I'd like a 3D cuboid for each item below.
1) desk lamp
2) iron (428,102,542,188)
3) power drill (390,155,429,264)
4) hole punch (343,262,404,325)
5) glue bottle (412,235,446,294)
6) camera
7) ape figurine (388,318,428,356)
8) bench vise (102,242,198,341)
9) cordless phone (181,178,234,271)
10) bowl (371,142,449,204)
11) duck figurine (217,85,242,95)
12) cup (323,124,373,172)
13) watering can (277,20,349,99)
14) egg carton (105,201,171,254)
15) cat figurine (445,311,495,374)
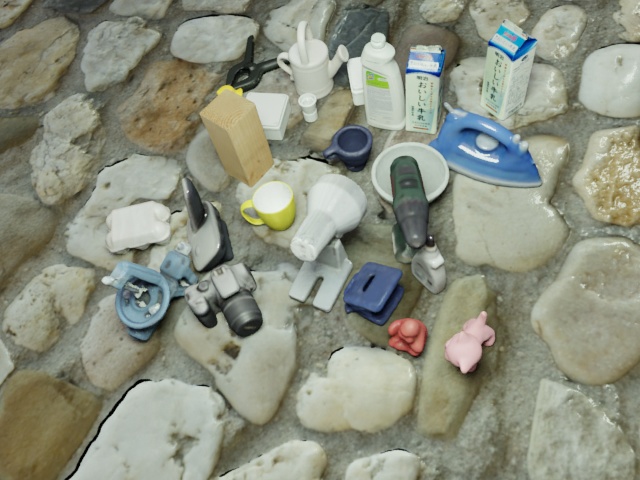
[{"bbox_3d":[0.010,0.004,1.130,0.117,0.214,0.203,18,64,19],"label":"desk lamp"},{"bbox_3d":[0.369,-0.210,1.241,0.257,0.142,0.119,27,67,22],"label":"iron"},{"bbox_3d":[0.179,-0.041,1.133,0.075,0.209,0.229,-7,59,5],"label":"power drill"},{"bbox_3d":[0.103,0.099,1.132,0.100,0.091,0.109,26,67,22],"label":"hole punch"},{"bbox_3d":[0.211,0.038,1.102,0.037,0.173,0.078,-36,61,-12],"label":"glue bottle"},{"bbox_3d":[-0.186,0.128,1.154,0.143,0.101,0.136,-29,60,-8],"label":"camera"},{"bbox_3d":[0.168,0.176,1.077,0.076,0.092,0.077,-26,59,-7],"label":"ape figurine"},{"bbox_3d":[-0.346,0.076,1.139,0.121,0.220,0.207,9,62,14],"label":"bench vise"},{"bbox_3d":[-0.256,-0.033,1.209,0.094,0.185,0.147,-22,59,-4],"label":"cordless phone"},{"bbox_3d":[0.197,-0.129,1.260,0.167,0.075,0.167,-4,60,7],"label":"bowl"},{"bbox_3d":[-0.235,-0.351,1.449,0.104,0.086,0.077,-16,59,-1],"label":"duck figurine"},{"bbox_3d":[0.066,-0.195,1.307,0.118,0.095,0.091,-24,59,-5],"label":"cup"},{"bbox_3d":[-0.019,-0.451,1.411,0.173,0.194,0.101,-15,59,0],"label":"watering can"},{"bbox_3d":[-0.410,-0.027,1.297,0.150,0.069,0.107,-14,59,1],"label":"egg carton"},{"bbox_3d":[0.270,0.186,1.040,0.067,0.118,0.128,29,68,23],"label":"cat figurine"}]
